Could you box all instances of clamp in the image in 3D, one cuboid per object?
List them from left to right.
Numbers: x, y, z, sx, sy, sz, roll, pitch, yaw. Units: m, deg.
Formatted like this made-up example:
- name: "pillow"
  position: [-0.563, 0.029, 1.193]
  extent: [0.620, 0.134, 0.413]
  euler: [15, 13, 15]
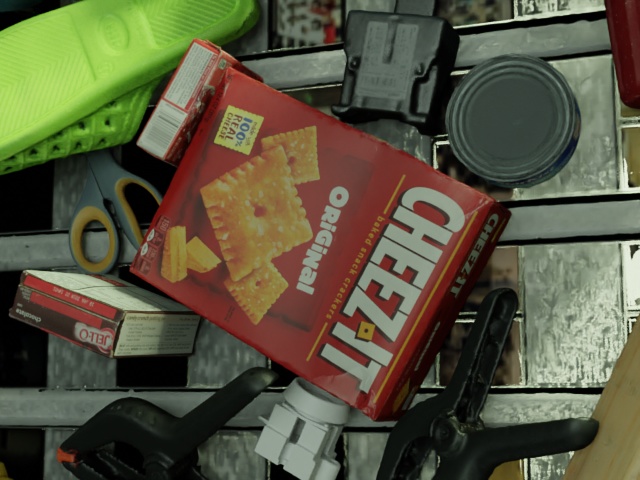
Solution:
- name: "clamp"
  position: [-0.100, 0.149, 0.742]
  extent: [0.210, 0.036, 0.164]
  euler: [9, 112, 30]
- name: "clamp"
  position: [0.090, 0.114, 0.682]
  extent: [0.172, 0.039, 0.120]
  euler: [-41, 41, 28]

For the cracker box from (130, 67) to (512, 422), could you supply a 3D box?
- name: "cracker box"
  position: [-0.005, 0.001, 0.730]
  extent: [0.214, 0.072, 0.164]
  euler: [29, 94, 22]

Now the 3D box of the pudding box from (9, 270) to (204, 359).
- name: "pudding box"
  position: [-0.148, 0.053, 0.756]
  extent: [0.090, 0.113, 0.039]
  euler: [19, 95, 23]

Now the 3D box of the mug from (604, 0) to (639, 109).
- name: "mug"
  position: [0.231, -0.129, 0.655]
  extent: [0.117, 0.093, 0.081]
  euler: [-5, 84, -16]

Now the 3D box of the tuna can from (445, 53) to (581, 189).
- name: "tuna can"
  position: [0.129, -0.078, 0.709]
  extent: [0.086, 0.033, 0.086]
  euler: [-3, 81, 21]

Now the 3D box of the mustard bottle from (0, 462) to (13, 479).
- name: "mustard bottle"
  position: [-0.227, 0.241, 0.791]
  extent: [0.096, 0.058, 0.192]
  euler: [-34, 72, 18]

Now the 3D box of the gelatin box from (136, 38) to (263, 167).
- name: "gelatin box"
  position: [-0.085, -0.094, 0.774]
  extent: [0.030, 0.073, 0.089]
  euler: [31, 94, 21]

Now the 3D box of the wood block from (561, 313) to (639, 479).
- name: "wood block"
  position: [0.200, 0.139, 0.606]
  extent: [0.091, 0.090, 0.206]
  euler: [25, 92, -4]

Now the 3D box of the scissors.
- name: "scissors"
  position: [-0.186, -0.056, 0.838]
  extent: [0.096, 0.016, 0.202]
  euler: [-42, 70, 9]
